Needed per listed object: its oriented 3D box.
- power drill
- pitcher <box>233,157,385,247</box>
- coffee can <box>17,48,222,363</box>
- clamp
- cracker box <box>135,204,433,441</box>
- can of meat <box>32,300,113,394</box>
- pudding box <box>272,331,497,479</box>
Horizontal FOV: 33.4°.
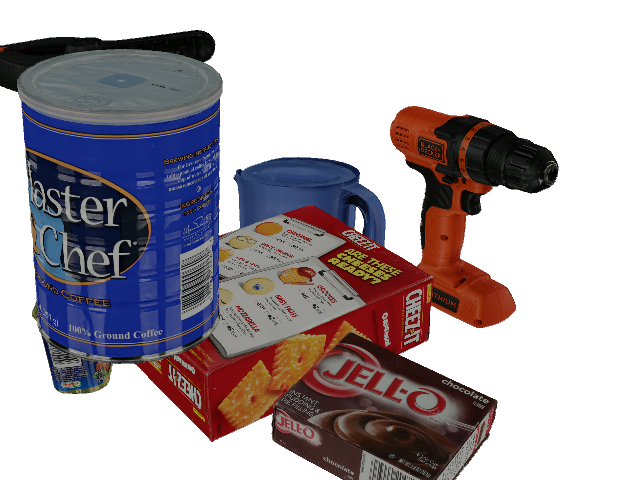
[{"bbox_3d":[0.138,-0.020,0.962,0.057,0.188,0.185,-19,29,-31],"label":"power drill"},{"bbox_3d":[-0.017,0.037,1.166,0.145,0.243,0.149,-3,18,-12],"label":"pitcher"},{"bbox_3d":[-0.104,-0.020,0.571,0.103,0.140,0.103,2,26,-1],"label":"coffee can"},{"bbox_3d":[-0.164,-0.134,0.798,0.172,0.039,0.120,8,22,16],"label":"clamp"},{"bbox_3d":[-0.042,0.057,0.859,0.213,0.072,0.164,-20,35,-32],"label":"cracker box"},{"bbox_3d":[-0.226,0.083,0.998,0.057,0.084,0.102,-6,26,0],"label":"can of meat"},{"bbox_3d":[0.040,0.112,0.665,0.114,0.039,0.089,25,39,23],"label":"pudding box"}]
